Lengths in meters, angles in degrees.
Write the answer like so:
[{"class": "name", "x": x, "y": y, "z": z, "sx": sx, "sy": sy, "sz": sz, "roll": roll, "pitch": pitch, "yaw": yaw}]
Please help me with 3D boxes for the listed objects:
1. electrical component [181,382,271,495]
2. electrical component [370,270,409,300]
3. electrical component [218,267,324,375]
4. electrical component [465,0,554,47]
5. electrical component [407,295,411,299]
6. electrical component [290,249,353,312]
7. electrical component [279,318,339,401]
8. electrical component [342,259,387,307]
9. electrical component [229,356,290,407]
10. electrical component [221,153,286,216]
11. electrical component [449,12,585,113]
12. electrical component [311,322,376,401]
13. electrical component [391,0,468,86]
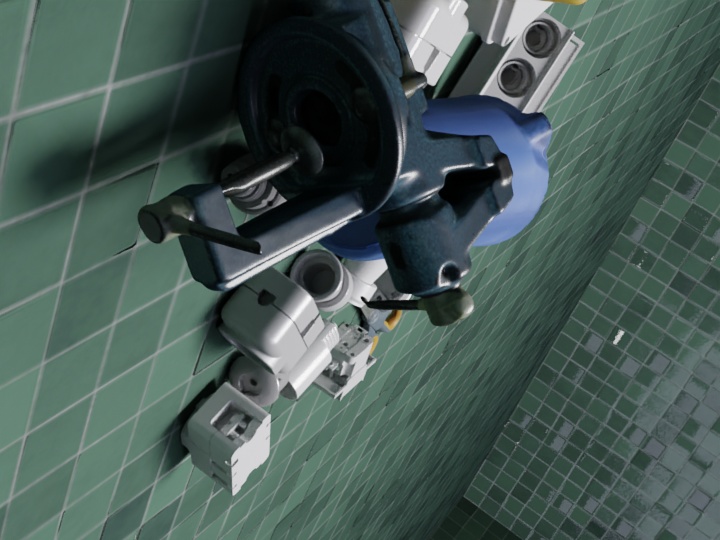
[{"class": "electrical component", "x": -0.113, "y": 0.141, "z": 0.909, "sx": 0.050, "sy": 0.056, "sz": 0.089, "roll": -47, "pitch": 162, "yaw": -29}, {"class": "electrical component", "x": 0.026, "y": 0.010, "z": 1.063, "sx": 0.055, "sy": 0.055, "sz": 0.047, "roll": -56, "pitch": 168, "yaw": 2}, {"class": "electrical component", "x": -0.070, "y": 0.042, "z": 0.843, "sx": 0.059, "sy": 0.054, "sz": 0.095, "roll": -52, "pitch": 164, "yaw": -13}, {"class": "electrical component", "x": 0.123, "y": -0.238, "z": 0.847, "sx": 0.113, "sy": 0.057, "sz": 0.078, "roll": -44, "pitch": 161, "yaw": -35}, {"class": "electrical component", "x": 0.035, "y": 0.015, "z": 1.120, "sx": 0.048, "sy": 0.048, "sz": 0.062, "roll": -57, "pitch": 172, "yaw": 6}, {"class": "electrical component", "x": -0.031, "y": 0.010, "z": 0.910, "sx": 0.045, "sy": 0.045, "sz": 0.055, "roll": -55, "pitch": 165, "yaw": -4}, {"class": "electrical component", "x": -0.049, "y": 0.077, "z": 0.993, "sx": 0.081, "sy": 0.043, "sz": 0.043, "roll": -47, "pitch": 162, "yaw": -29}, {"class": "electrical component", "x": 0.000, "y": 0.000, "z": 0.982, "sx": 0.055, "sy": 0.045, "sz": 0.045, "roll": -57, "pitch": 164, "yaw": 7}, {"class": "electrical component", "x": -0.079, "y": 0.084, "z": 0.921, "sx": 0.062, "sy": 0.048, "sz": 0.048, "roll": -43, "pitch": 161, "yaw": -56}, {"class": "electrical component", "x": -0.067, "y": -0.055, "z": 0.685, "sx": 0.040, "sy": 0.040, "sz": 0.078, "roll": -58, "pitch": 164, "yaw": 7}, {"class": "electrical component", "x": 0.135, "y": -0.176, "z": 0.980, "sx": 0.121, "sy": 0.079, "sz": 0.063, "roll": -58, "pitch": -167, "yaw": 6}, {"class": "electrical component", "x": -0.017, "y": 0.093, "z": 1.123, "sx": 0.081, "sy": 0.042, "sz": 0.063, "roll": -38, "pitch": 155, "yaw": -48}, {"class": "electrical component", "x": 0.034, "y": -0.168, "z": 0.730, "sx": 0.059, "sy": 0.054, "sz": 0.095, "roll": -59, "pitch": 164, "yaw": 11}]
